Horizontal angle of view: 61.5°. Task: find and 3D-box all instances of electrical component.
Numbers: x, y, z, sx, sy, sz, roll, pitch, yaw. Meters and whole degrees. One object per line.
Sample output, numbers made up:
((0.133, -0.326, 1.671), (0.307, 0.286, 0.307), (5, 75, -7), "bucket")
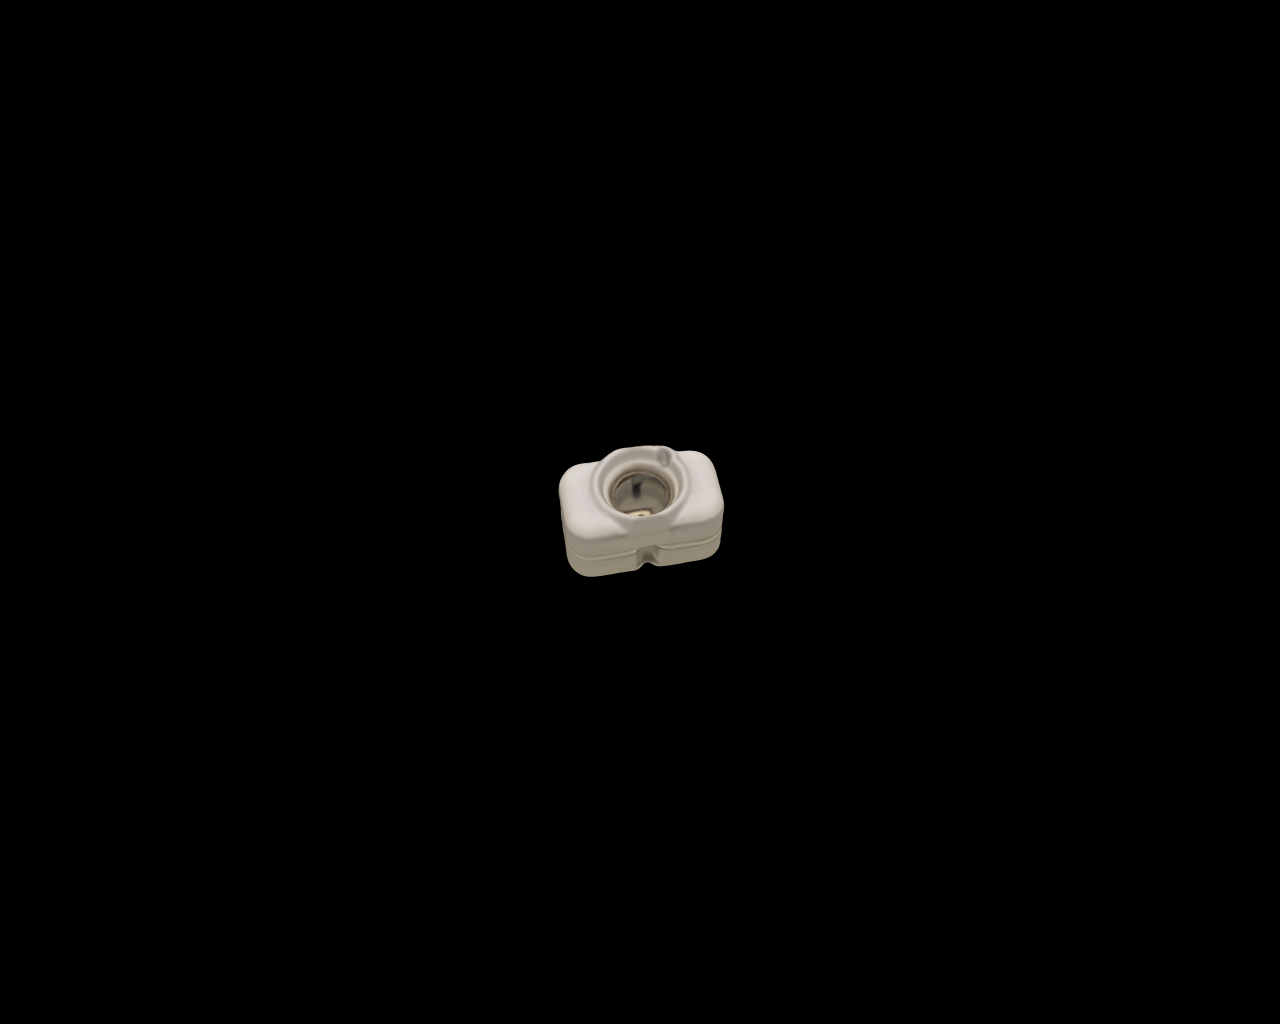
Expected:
((0.001, -0.003, 0.650), (0.095, 0.054, 0.059), (-8, -33, -5), "electrical component")
